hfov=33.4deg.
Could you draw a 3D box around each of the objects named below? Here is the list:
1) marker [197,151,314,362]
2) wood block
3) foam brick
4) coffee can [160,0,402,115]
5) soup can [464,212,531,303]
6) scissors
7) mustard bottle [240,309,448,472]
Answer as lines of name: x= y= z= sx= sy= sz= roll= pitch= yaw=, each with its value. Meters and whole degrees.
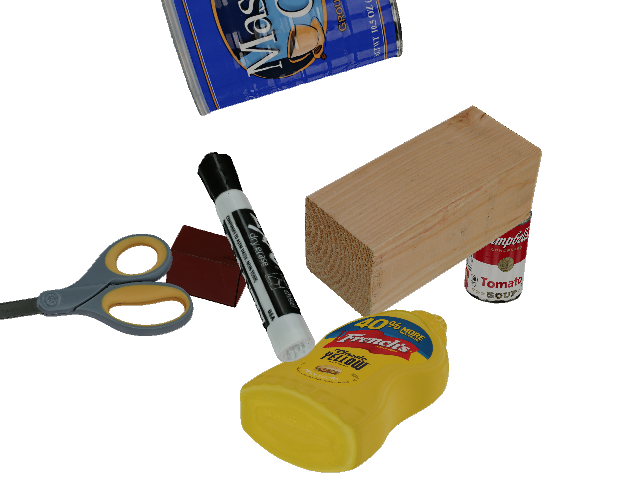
marker: x=-0.034 y=0.004 z=0.518 sx=0.020 sy=0.121 sz=0.020 roll=-19 pitch=-31 yaw=-12
wood block: x=0.093 y=-0.029 z=0.971 sx=0.205 sy=0.090 sz=0.091 roll=-30 pitch=51 yaw=-28
foam brick: x=-0.115 y=0.026 z=1.104 sx=0.078 sy=0.051 sz=0.053 roll=15 pitch=32 yaw=4
coffee can: x=-0.028 y=-0.151 z=0.706 sx=0.140 sy=0.103 sz=0.103 roll=-17 pitch=0 yaw=-1
soup can: x=0.200 y=0.011 z=1.210 sx=0.068 sy=0.102 sz=0.068 roll=1 pitch=28 yaw=-1
scissors: x=-0.198 y=0.032 z=0.826 sx=0.201 sy=0.096 sz=0.016 roll=6 pitch=-33 yaw=-8
mustard bottle: x=0.036 y=0.094 z=0.758 sx=0.096 sy=0.058 sz=0.191 roll=12 pitch=24 yaw=34
